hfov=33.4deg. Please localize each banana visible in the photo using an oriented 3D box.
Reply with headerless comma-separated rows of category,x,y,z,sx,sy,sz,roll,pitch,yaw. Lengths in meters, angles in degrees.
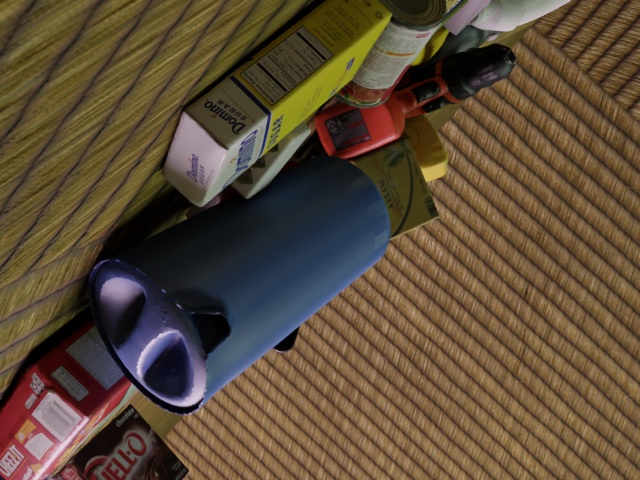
banana,0.105,-0.218,1.155,0.070,0.037,0.197,-59,173,20

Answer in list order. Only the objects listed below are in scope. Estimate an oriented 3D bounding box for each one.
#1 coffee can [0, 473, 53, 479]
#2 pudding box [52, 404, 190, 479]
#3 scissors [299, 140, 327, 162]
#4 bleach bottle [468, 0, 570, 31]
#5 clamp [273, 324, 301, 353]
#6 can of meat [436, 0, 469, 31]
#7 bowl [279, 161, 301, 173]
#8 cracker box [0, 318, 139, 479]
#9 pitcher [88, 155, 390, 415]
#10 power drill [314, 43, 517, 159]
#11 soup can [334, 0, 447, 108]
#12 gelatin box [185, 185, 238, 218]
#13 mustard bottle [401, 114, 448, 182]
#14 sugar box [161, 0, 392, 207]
coffee can,-0.316,0.273,1.030,0.140,0.103,0.103,-45,176,-19
pudding box,-0.184,0.219,0.999,0.039,0.090,0.113,-38,-176,26
scissors,0.007,-0.092,1.174,0.096,0.016,0.202,-55,-167,-9
bleach bottle,0.229,-0.306,1.292,0.250,0.103,0.068,-33,153,-48
clamp,-0.007,0.001,1.140,0.209,0.036,0.165,-67,172,-59
can of meat,0.099,-0.222,0.871,0.102,0.057,0.084,-45,174,-35
bowl,-0.063,-0.026,1.049,0.162,0.055,0.162,-48,-178,2
cracker box,-0.195,0.114,0.971,0.164,0.072,0.213,-48,178,42
pitcher,-0.063,0.024,0.871,0.242,0.149,0.145,-33,149,-38
power drill,0.098,-0.149,1.133,0.185,0.057,0.187,-19,-172,42
soup can,0.047,-0.160,0.837,0.068,0.068,0.102,-44,175,-37
gelatin box,-0.071,-0.053,0.934,0.089,0.030,0.073,-42,173,-47
mustard bottle,0.053,-0.093,1.314,0.191,0.096,0.058,-20,148,-11
sugar box,-0.030,-0.103,0.749,0.176,0.048,0.093,-46,176,-29
